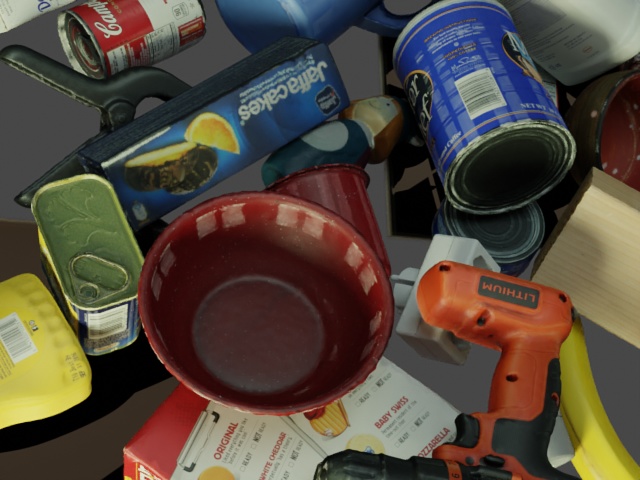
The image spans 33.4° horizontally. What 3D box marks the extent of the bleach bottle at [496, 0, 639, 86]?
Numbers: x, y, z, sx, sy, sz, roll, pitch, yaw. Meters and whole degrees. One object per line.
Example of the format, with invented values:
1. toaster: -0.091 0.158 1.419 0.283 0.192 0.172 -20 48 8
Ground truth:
1. bleach bottle: 0.147 -0.227 0.860 0.250 0.103 0.068 33 61 -20

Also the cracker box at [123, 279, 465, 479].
1. cracker box: 0.003 0.153 0.705 0.214 0.072 0.164 34 57 11

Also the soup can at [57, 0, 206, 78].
1. soup can: -0.152 -0.173 0.869 0.102 0.069 0.068 -32 70 -27

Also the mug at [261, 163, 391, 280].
1. mug: -0.005 0.001 0.777 0.117 0.093 0.081 5 59 -43

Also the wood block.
1. wood block: 0.271 0.038 0.797 0.206 0.091 0.090 30 18 7

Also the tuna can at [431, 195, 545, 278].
1. tuna can: 0.134 -0.010 0.849 0.086 0.034 0.086 5 59 -8

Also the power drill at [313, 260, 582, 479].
1. power drill: 0.093 0.107 0.677 0.184 0.057 0.187 16 55 -9

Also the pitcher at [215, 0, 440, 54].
1. pitcher: 0.030 -0.250 0.924 0.149 0.145 0.242 26 59 32

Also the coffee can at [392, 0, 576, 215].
1. coffee can: 0.124 -0.105 0.827 0.102 0.103 0.140 -6 53 -15

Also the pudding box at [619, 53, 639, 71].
1. pudding box: 0.331 -0.186 0.991 0.113 0.039 0.090 4 59 -9

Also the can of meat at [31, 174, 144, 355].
1. can of meat: -0.160 0.020 0.742 0.057 0.084 0.102 -18 65 -21

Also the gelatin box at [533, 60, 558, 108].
1. gelatin box: 0.167 -0.123 0.926 0.073 0.030 0.089 11 58 -7

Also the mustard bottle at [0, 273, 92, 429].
1. mustard bottle: -0.252 0.100 0.691 0.191 0.058 0.096 -26 69 -24

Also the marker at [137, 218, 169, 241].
1. marker: -0.090 0.011 0.787 0.121 0.020 0.020 30 58 21

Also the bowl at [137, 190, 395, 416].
1. bowl: -0.036 0.048 0.687 0.162 0.055 0.162 5 56 -8

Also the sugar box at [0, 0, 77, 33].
1. sugar box: -0.201 -0.220 0.872 0.176 0.093 0.048 -30 110 -28

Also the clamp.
1. clamp: -0.163 -0.101 0.817 0.171 0.039 0.120 -18 108 -24

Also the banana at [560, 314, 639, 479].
1. banana: 0.200 0.129 0.782 0.069 0.037 0.198 -4 60 -40
